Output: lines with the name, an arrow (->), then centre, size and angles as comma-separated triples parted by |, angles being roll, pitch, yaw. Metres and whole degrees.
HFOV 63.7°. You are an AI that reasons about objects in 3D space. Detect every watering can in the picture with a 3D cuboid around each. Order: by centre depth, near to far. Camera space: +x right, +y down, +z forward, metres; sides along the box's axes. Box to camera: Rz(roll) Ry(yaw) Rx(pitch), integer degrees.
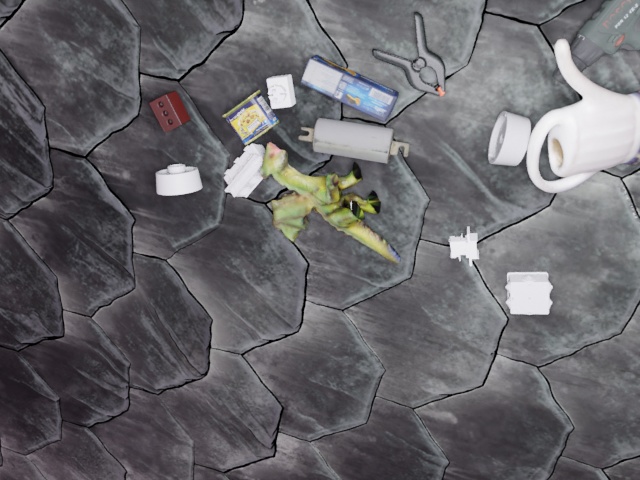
watering can -> 0.500, -0.222, 0.947 | 0.224, 0.106, 0.339 | -12, 137, 1

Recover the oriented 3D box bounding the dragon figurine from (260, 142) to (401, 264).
dragon figurine -> 0.004, -0.060, 1.201 | 0.241, 0.125, 0.403 | -15, 123, 30
